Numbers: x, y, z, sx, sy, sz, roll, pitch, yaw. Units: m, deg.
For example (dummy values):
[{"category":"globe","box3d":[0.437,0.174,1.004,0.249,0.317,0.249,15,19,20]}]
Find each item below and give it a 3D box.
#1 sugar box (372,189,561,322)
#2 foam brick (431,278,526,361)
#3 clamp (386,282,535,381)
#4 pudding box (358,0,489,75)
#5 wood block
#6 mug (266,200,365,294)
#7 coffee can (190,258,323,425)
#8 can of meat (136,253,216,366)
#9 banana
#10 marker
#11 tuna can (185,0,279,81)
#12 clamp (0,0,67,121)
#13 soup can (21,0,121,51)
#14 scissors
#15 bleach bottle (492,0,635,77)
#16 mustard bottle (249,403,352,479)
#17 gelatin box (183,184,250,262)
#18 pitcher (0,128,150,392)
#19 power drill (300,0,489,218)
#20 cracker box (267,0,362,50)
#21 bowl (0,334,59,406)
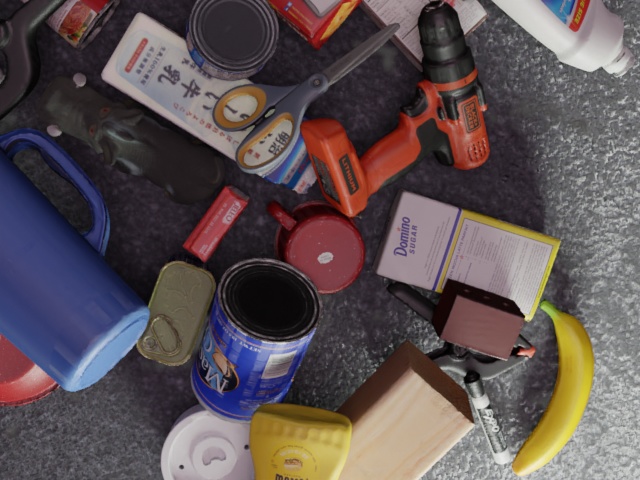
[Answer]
[{"category":"sugar box","box3d":[0.152,0.015,1.121,0.176,0.048,0.093,18,96,-4]},{"category":"foam brick","box3d":[0.160,0.081,1.083,0.078,0.053,0.051,19,103,-8]},{"category":"clamp","box3d":[0.139,0.118,1.137,0.171,0.039,0.120,14,108,-5]},{"category":"pudding box","box3d":[0.102,-0.239,1.086,0.090,0.039,0.113,-43,97,4]},{"category":"wood block","box3d":[0.053,0.214,1.097,0.090,0.091,0.206,42,103,-8]},{"category":"mug","box3d":[-0.007,0.001,1.084,0.117,0.081,0.093,43,92,-9]},{"category":"coffee can","box3d":[-0.065,0.101,1.050,0.102,0.102,0.140,15,135,-7]},{"category":"can of meat","box3d":[-0.145,0.067,1.079,0.057,0.084,0.102,20,95,-8]},{"category":"banana","box3d":[0.257,0.164,1.157,0.070,0.037,0.198,9,95,12]},{"category":"marker","box3d":[0.179,0.189,1.142,0.020,0.020,0.121,-25,116,-2]},{"category":"tuna can","box3d":[-0.084,-0.195,1.008,0.086,0.034,0.086,2,82,-15]},{"category":"clamp","box3d":[-0.292,-0.198,0.997,0.164,0.036,0.210,10,105,3]},{"category":"soup can","box3d":[-0.254,-0.242,1.036,0.102,0.068,0.068,38,92,-8]},{"category":"scissors","box3d":[-0.022,-0.152,1.009,0.096,0.016,0.201,36,82,17]},{"category":"bleach bottle","box3d":[0.227,-0.262,1.080,0.250,0.068,0.102,39,72,-15]},{"category":"mustard bottle","box3d":[-0.027,0.259,1.034,0.096,0.058,0.192,7,100,7]},{"category":"gelatin box","box3d":[-0.102,-0.018,1.069,0.030,0.089,0.073,36,92,-5]},{"category":"pitcher","box3d":[-0.272,0.017,1.006,0.243,0.144,0.149,42,119,8]},{"category":"power drill","box3d":[0.077,-0.121,1.045,0.187,0.057,0.184,-29,123,-14]},{"category":"cracker box","box3d":[0.005,-0.320,1.036,0.164,0.072,0.214,41,92,5]},{"category":"bowl","box3d":[-0.323,0.097,1.081,0.162,0.055,0.162,-1,97,-5]}]
